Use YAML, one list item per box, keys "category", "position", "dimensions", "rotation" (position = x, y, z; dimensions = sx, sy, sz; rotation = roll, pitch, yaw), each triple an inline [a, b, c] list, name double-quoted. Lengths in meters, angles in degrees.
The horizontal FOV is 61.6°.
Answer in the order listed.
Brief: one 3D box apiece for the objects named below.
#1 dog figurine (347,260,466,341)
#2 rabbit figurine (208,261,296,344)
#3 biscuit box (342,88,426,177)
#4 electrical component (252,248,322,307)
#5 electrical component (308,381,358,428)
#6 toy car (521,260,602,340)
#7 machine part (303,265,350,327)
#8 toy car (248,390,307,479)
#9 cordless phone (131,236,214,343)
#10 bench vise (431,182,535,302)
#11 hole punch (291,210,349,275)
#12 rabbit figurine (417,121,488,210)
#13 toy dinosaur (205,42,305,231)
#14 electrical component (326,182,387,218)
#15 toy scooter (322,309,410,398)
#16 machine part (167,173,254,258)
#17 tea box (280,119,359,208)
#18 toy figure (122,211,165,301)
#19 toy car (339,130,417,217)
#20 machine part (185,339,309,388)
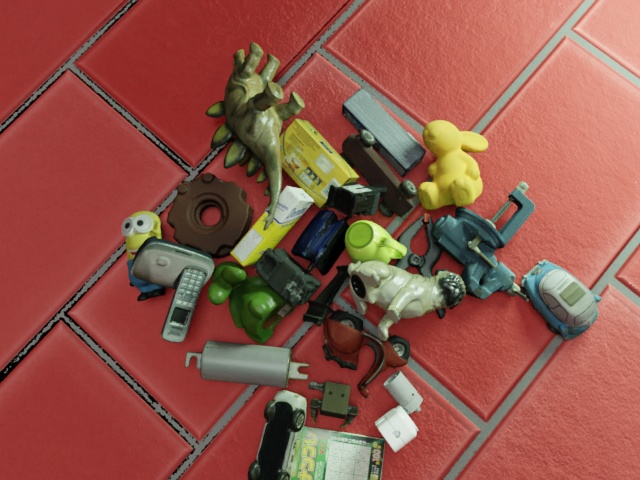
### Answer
- category: "dog figurine"
  position: [0.168, 0.082, 1.040]
  dimensions: [0.190, 0.121, 0.172]
  rotation: [-23, 74, -27]
- category: "rabbit figurine"
  position: [-0.158, 0.107, 1.053]
  dimensions: [0.170, 0.159, 0.121]
  rotation: [39, 92, 23]
- category: "biscuit box"
  position: [0.133, -0.230, 1.146]
  dimensions: [0.063, 0.059, 0.203]
  rotation: [-41, 81, -7]
- category: "electrical component"
  position: [-0.060, 0.071, 1.051]
  dimensions: [0.115, 0.134, 0.058]
  rotation: [43, 96, 9]
- category: "electrical component"
  position: [0.025, 0.321, 1.049]
  dimensions: [0.102, 0.045, 0.078]
  rotation: [5, 50, -1]
- category: "toy car"
  position: [0.481, 0.112, 1.051]
  dimensions: [0.109, 0.103, 0.161]
  rotation: [-38, 82, -7]
- category: "machine part"
  position: [0.019, 0.109, 1.073]
  dimensions: [0.039, 0.084, 0.139]
  rotation: [42, 73, -16]
- category: "toy car"
  position: [-0.080, 0.390, 1.025]
  dimensions: [0.074, 0.056, 0.201]
  rotation: [10, 79, 22]
- category: "cordless phone"
  position: [-0.296, 0.095, 1.026]
  dimensions: [0.146, 0.089, 0.184]
  rotation: [20, 81, -31]
- category: "bench vise"
  position: [0.351, -0.005, 1.070]
  dimensions: [0.224, 0.129, 0.240]
  rotation: [40, 86, 6]
- category: "hole punch"
  position: [-0.002, -0.003, 1.080]
  dimensions: [0.092, 0.115, 0.142]
  rotation: [36, 81, 15]
- category: "rabbit figurine"
  position: [0.269, -0.164, 1.083]
  dimensions: [0.162, 0.122, 0.173]
  rotation: [-33, 104, -30]
- category: "toy dinosaur"
  position: [-0.130, -0.236, 1.084]
  dimensions: [0.198, 0.105, 0.472]
  rotation: [-42, 49, 26]
- category: "electrical component"
  position: [0.078, -0.082, 1.058]
  dimensions: [0.075, 0.119, 0.047]
  rotation: [29, 117, 35]
- category: "toy scooter"
  position: [0.077, 0.226, 1.051]
  dimensions: [0.184, 0.075, 0.135]
  rotation: [26, 81, 1]
- category: "machine part"
  position: [-0.229, -0.051, 1.120]
  dimensions: [0.179, 0.056, 0.179]
  rotation: [0, 80, 1]
- category: "tea box"
  position: [-0.014, -0.158, 1.115]
  dimensions: [0.098, 0.068, 0.170]
  rotation: [-43, 80, 19]
- category: "toy figure"
  position: [-0.356, 0.031, 1.095]
  dimensions: [0.082, 0.089, 0.180]
  rotation: [-11, 87, -17]
- category: "toy car"
  position: [0.121, -0.137, 1.118]
  dimensions: [0.202, 0.053, 0.089]
  rotation: [50, 125, 8]
- category: "machine part"
  position: [-0.142, 0.241, 1.049]
  dimensions: [0.243, 0.079, 0.079]
  rotation: [6, 79, 3]
